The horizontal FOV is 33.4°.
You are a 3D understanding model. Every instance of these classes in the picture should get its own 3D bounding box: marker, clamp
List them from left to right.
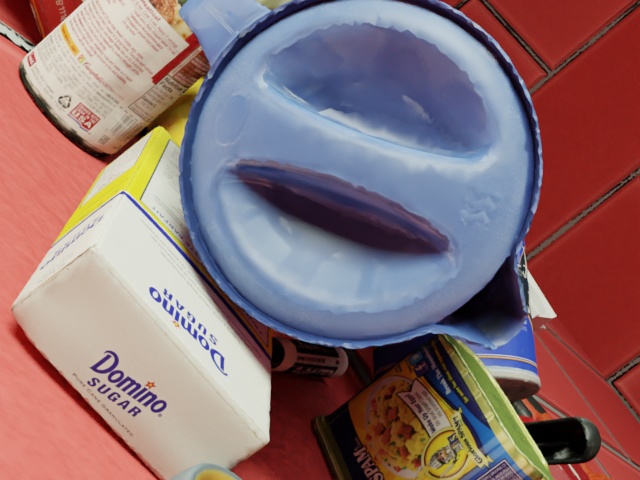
[{"bbox_3d":[-0.013,0.061,0.557,0.020,0.020,0.121,54,11,19],"label":"marker"},{"bbox_3d":[0.091,0.124,0.640,0.171,0.120,0.039,85,8,-75],"label":"clamp"}]

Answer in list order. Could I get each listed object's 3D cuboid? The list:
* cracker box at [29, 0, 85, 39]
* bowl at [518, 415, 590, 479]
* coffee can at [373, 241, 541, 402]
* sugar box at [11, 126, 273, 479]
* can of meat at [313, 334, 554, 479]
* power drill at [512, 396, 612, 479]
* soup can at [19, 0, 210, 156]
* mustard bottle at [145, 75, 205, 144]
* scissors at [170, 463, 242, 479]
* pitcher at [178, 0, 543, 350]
[{"bbox_3d":[-0.155,-0.216,0.626,0.214,0.072,0.164,-116,-168,-51],"label":"cracker box"},{"bbox_3d":[0.162,0.182,0.776,0.162,0.055,0.162,48,11,-13],"label":"bowl"},{"bbox_3d":[0.082,0.030,0.679,0.102,0.103,0.140,32,52,-59],"label":"coffee can"},{"bbox_3d":[-0.061,0.019,0.432,0.093,0.048,0.176,51,13,-15],"label":"sugar box"},{"bbox_3d":[0.055,0.104,0.517,0.057,0.084,0.102,42,13,-38],"label":"can of meat"},{"bbox_3d":[0.184,0.163,0.921,0.188,0.057,0.184,55,11,21],"label":"power drill"},{"bbox_3d":[-0.094,-0.099,0.544,0.068,0.102,0.068,48,11,-12],"label":"soup can"},{"bbox_3d":[-0.058,-0.039,0.608,0.096,0.058,0.191,46,12,-26],"label":"mustard bottle"},{"bbox_3d":[-0.006,0.115,0.387,0.096,0.016,0.201,62,11,7],"label":"scissors"},{"bbox_3d":[0.024,-0.025,0.497,0.242,0.145,0.149,31,61,-80],"label":"pitcher"}]
